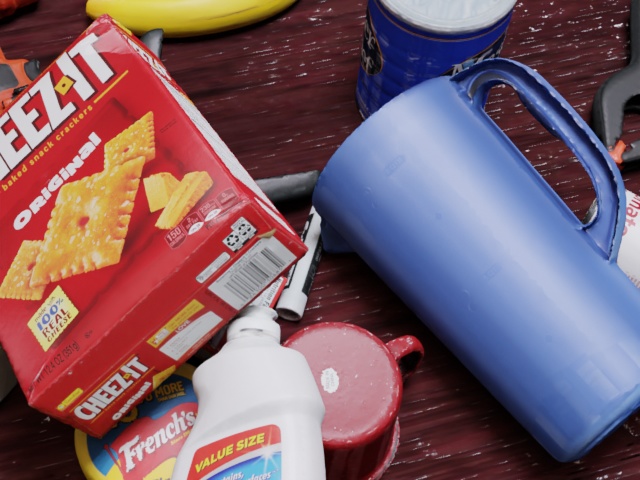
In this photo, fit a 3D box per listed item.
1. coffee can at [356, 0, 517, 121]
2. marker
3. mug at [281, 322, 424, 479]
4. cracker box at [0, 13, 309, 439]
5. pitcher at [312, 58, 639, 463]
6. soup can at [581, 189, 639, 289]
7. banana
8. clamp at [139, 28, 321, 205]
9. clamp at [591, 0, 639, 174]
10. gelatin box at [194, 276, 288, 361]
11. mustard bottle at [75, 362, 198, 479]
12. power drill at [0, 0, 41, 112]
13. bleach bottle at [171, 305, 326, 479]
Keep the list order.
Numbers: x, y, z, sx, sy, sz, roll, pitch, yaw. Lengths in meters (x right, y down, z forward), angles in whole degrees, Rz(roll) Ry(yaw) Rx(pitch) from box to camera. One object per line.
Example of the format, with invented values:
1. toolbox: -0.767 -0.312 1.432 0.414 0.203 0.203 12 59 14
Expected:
1. coffee can: 0.081 -0.146 0.774 0.103 0.140 0.103 1 60 -2
2. marker: -0.005 0.001 0.755 0.020 0.020 0.121 15 60 6
3. mug: 0.017 0.097 0.664 0.117 0.081 0.093 -29 65 -18
4. cracker box: -0.131 -0.017 0.639 0.164 0.072 0.214 -42 51 4
5. pitcher: 0.123 0.012 0.687 0.144 0.149 0.243 -33 70 -22
6. soup can: 0.227 0.013 0.732 0.102 0.068 0.068 31 63 15
7. banana: -0.085 -0.195 0.857 0.197 0.037 0.070 -21 49 -15
8. clamp: -0.110 -0.024 0.741 0.164 0.036 0.210 35 76 -2
9. clamp: 0.257 -0.122 0.827 0.120 0.039 0.171 41 66 20
10. gelatin box: -0.076 0.036 0.706 0.089 0.030 0.073 34 64 -14
11. mustard bottle: -0.097 0.131 0.653 0.096 0.058 0.192 -20 62 -11
12. power drill: -0.220 -0.137 0.803 0.184 0.057 0.188 -20 63 -14
13. bleach bottle: -0.046 0.156 0.563 0.103 0.068 0.251 -10 61 19
